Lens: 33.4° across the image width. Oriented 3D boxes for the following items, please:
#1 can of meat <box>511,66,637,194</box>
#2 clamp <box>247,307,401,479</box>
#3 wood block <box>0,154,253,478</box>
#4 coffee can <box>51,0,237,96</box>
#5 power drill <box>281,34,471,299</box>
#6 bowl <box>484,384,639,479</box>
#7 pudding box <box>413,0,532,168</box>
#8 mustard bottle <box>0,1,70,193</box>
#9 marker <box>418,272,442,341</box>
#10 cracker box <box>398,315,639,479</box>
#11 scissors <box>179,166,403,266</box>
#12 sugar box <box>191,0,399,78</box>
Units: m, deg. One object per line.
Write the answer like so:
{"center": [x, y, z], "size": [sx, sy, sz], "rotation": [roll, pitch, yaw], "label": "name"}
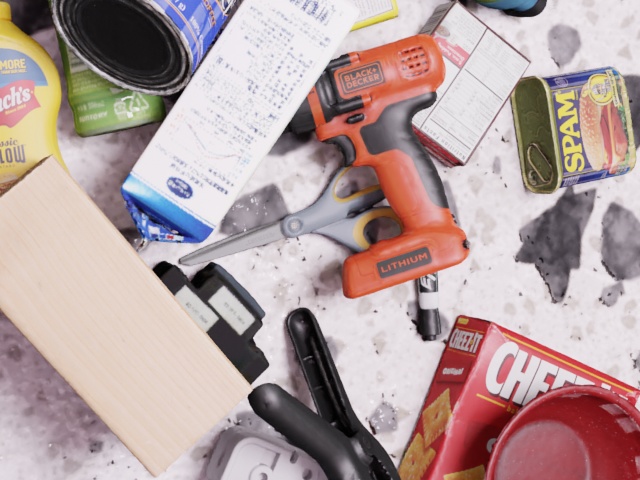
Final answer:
{"center": [0.220, -0.097, 0.925], "size": [0.083, 0.058, 0.102], "rotation": [-12, 96, -20], "label": "can of meat"}
{"center": [0.016, 0.161, 0.809], "size": [0.036, 0.164, 0.210], "rotation": [-29, 93, 17], "label": "clamp"}
{"center": [-0.152, 0.050, 0.731], "size": [0.090, 0.090, 0.206], "rotation": [-42, 104, -12], "label": "wood block"}
{"center": [-0.103, -0.184, 0.726], "size": [0.102, 0.103, 0.140], "rotation": [35, 59, -16], "label": "coffee can"}
{"center": [0.028, -0.052, 0.837], "size": [0.184, 0.057, 0.187], "rotation": [-17, 91, 4], "label": "power drill"}
{"center": [0.191, 0.192, 0.851], "size": [0.162, 0.055, 0.162], "rotation": [0, 91, -18], "label": "bowl"}
{"center": [0.111, -0.130, 0.897], "size": [0.090, 0.039, 0.113], "rotation": [36, 83, -15], "label": "pudding box"}
{"center": [-0.235, -0.094, 0.776], "size": [0.096, 0.058, 0.191], "rotation": [-8, 94, -12], "label": "mustard bottle"}
{"center": [0.091, 0.026, 0.907], "size": [0.020, 0.020, 0.121], "rotation": [-4, 94, -18], "label": "marker"}
{"center": [0.160, 0.194, 0.908], "size": [0.164, 0.072, 0.213], "rotation": [25, 84, -18], "label": "cracker box"}
{"center": [-0.006, 0.001, 0.874], "size": [0.201, 0.016, 0.096], "rotation": [-34, 96, -13], "label": "scissors"}
{"center": [-0.033, -0.193, 0.845], "size": [0.176, 0.048, 0.093], "rotation": [-21, 99, -13], "label": "sugar box"}
